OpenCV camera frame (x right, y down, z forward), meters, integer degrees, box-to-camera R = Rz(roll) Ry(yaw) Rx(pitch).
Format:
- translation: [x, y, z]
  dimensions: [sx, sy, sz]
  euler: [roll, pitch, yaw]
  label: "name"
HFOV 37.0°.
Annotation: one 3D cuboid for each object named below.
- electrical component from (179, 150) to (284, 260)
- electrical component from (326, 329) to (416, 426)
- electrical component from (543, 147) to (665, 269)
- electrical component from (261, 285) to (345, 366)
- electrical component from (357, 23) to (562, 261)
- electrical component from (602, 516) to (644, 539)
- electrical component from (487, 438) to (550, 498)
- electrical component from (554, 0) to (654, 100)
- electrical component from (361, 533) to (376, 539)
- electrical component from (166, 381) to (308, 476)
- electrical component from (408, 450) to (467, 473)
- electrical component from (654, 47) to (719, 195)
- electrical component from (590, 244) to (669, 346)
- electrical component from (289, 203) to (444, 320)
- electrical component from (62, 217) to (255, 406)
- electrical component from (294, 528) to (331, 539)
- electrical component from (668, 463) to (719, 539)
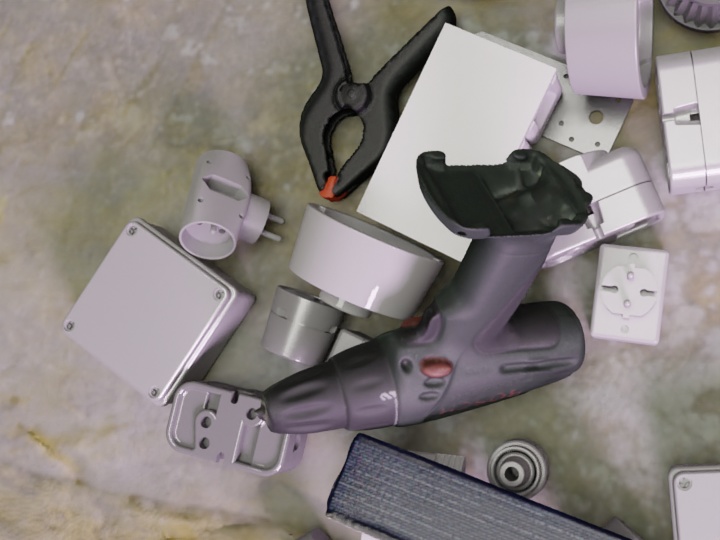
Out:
- translation: [-0.096, -0.044, 0.834]
  dimensions: [0.079, 0.043, 0.077]
  euler: [22, 47, -19]
  label: "electrical component"
- translation: [0.012, 0.089, 0.798]
  dimensions: [0.077, 0.047, 0.065]
  euler: [25, 91, 16]
  label: "electrical component"
- translation: [0.162, -0.047, 0.770]
  dimensions: [0.095, 0.054, 0.059]
  euler: [-23, 79, 11]
  label: "electrical component"
- translation: [-0.044, 0.043, 0.815]
  dimensions: [0.055, 0.055, 0.047]
  euler: [21, 93, 16]
  label: "electrical component"
- translation: [0.075, -0.089, 0.789]
  dimensions: [0.089, 0.062, 0.150]
  euler: [26, 94, 16]
  label: "electrical component"
- translation: [0.179, 0.204, 0.740]
  dimensions: [0.055, 0.055, 0.047]
  euler: [42, 92, 15]
  label: "electrical component"
- translation: [0.111, 0.142, 0.759]
  dimensions: [0.043, 0.062, 0.043]
  euler: [-2, 84, 14]
  label: "electrical component"
- translation: [0.170, -0.174, 0.756]
  dimensions: [0.060, 0.108, 0.108]
  euler: [2, 85, 21]
  label: "electrical component"
- translation: [0.034, 0.197, 0.785]
  dimensions: [0.065, 0.044, 0.044]
  euler: [10, 87, 20]
  label: "electrical component"
- translation: [-0.090, 0.119, 0.815]
  dimensions: [0.095, 0.059, 0.053]
  euler: [13, 87, 15]
  label: "electrical component"
- translation: [0.045, 0.154, 0.785]
  dimensions: [0.081, 0.043, 0.043]
  euler: [4, 85, 15]
  label: "electrical component"
- translation: [0.243, -0.105, 0.755]
  dimensions: [0.059, 0.054, 0.095]
  euler: [-7, 83, 14]
  label: "electrical component"
- translation: [0.187, 0.016, 0.745]
  dimensions: [0.047, 0.077, 0.065]
  euler: [7, 86, 15]
  label: "electrical component"
- translation: [0.000, 0.000, 0.782]
  dimensions: [0.108, 0.108, 0.060]
  euler: [25, 97, 16]
  label: "electrical component"
- translation: [-0.158, 0.033, 0.843]
  dimensions: [0.109, 0.056, 0.108]
  euler: [35, 94, 15]
  label: "electrical component"
- translation: [-0.003, 0.252, 0.782]
  dimensions: [0.074, 0.052, 0.138]
  euler: [-29, 79, 10]
  label: "electrical component"
- translation: [0.266, 0.183, 0.718]
  dimensions: [0.109, 0.056, 0.108]
  euler: [-5, 83, 14]
  label: "electrical component"
